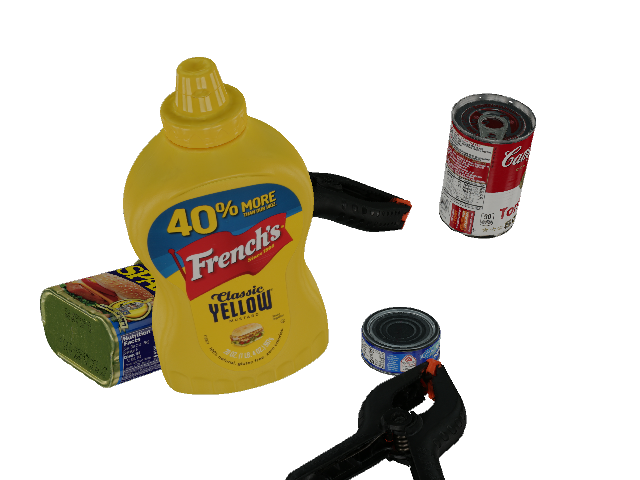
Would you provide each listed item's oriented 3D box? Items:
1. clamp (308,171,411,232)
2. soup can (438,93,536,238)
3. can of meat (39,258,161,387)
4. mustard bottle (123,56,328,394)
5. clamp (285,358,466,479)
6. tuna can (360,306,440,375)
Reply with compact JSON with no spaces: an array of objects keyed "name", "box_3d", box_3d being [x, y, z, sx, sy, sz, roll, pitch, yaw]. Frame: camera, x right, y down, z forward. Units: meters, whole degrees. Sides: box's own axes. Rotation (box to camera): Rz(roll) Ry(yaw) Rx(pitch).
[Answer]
[{"name":"clamp","box_3d":[0.001,-0.040,1.019,0.209,0.036,0.165,14,19,-24]},{"name":"soup can","box_3d":[0.136,-0.060,0.884,0.068,0.102,0.068,2,40,-2]},{"name":"can of meat","box_3d":[-0.137,0.057,0.752,0.083,0.057,0.102,-16,26,-40]},{"name":"mustard bottle","box_3d":[-0.050,-0.007,0.550,0.096,0.191,0.058,-13,39,-8]},{"name":"clamp","box_3d":[0.065,0.146,0.759,0.120,0.039,0.171,17,39,27]},{"name":"tuna can","box_3d":[0.086,0.107,1.145,0.086,0.034,0.086,-1,29,0]}]
